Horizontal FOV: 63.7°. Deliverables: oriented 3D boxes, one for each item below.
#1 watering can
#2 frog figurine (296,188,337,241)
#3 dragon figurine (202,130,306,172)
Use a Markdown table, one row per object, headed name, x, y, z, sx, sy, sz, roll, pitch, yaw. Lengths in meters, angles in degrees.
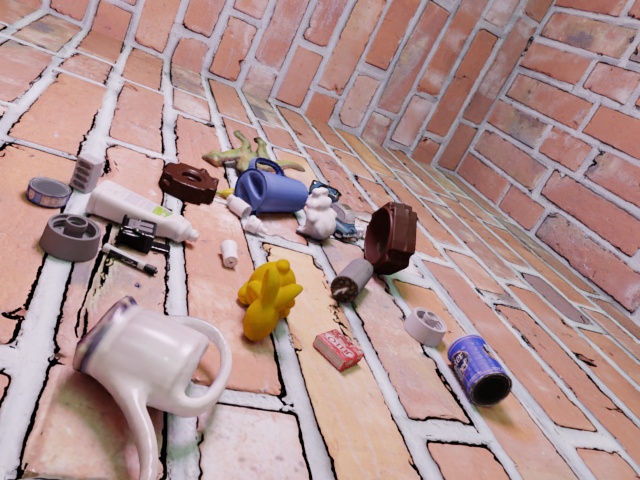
| name | x | y | z | sx | sy | sz | roll | pitch | yaw |
| --- | --- | --- | --- | --- | --- | --- | --- | --- | --- |
| watering can | -0.255 | 0.197 | 0.752 | 0.224 | 0.102 | 0.353 | 25 | 22 | -1 |
| frog figurine | 0.005 | -0.081 | 1.610 | 0.137 | 0.157 | 0.124 | 0 | 34 | -50 |
| dragon figurine | -0.229 | -0.266 | 1.896 | 0.409 | 0.119 | 0.249 | 17 | 40 | -20 |
